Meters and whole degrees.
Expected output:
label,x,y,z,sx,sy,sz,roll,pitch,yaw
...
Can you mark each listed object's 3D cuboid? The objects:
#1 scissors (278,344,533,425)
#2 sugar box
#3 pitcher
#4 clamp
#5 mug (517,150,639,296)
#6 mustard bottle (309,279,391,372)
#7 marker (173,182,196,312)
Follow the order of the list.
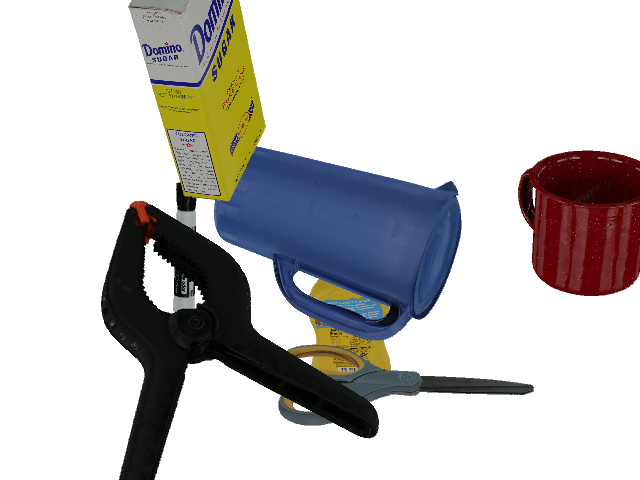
label,x,y,z,sx,sy,sz,roll,pitch,yaw
scissors,0.055,0.122,0.830,0.202,0.016,0.096,10,36,24
sugar box,-0.085,-0.124,0.784,0.048,0.093,0.176,9,-41,14
pitcher,0.012,-0.008,1.097,0.243,0.145,0.149,18,24,20
clamp,-0.067,0.061,0.661,0.164,0.210,0.036,-10,-32,-20
mug,0.194,-0.016,0.810,0.093,0.081,0.117,-24,35,-31
mustard bottle,0.034,0.091,1.262,0.096,0.192,0.058,-3,20,0
marker,-0.118,0.004,0.932,0.020,0.121,0.020,3,15,-1
